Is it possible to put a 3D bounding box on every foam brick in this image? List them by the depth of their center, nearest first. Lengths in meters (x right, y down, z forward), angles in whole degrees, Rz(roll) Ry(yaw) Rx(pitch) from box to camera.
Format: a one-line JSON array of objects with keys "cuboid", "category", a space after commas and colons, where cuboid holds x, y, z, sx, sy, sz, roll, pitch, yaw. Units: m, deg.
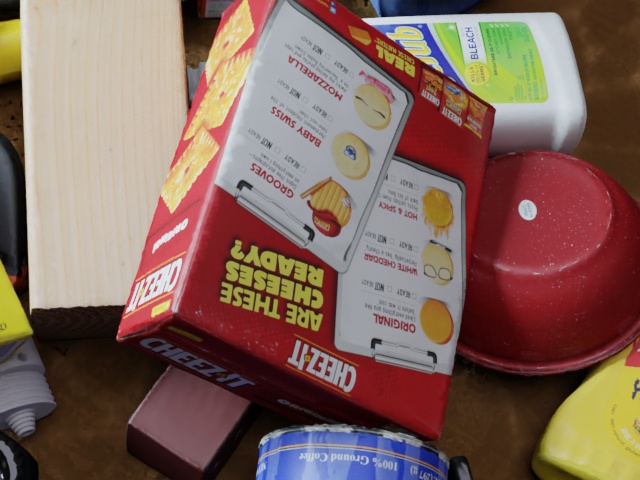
[{"cuboid": [-0.064, 0.093, 0.593, 0.051, 0.053, 0.078, 32, 64, 8], "category": "foam brick"}]

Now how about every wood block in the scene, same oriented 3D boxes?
[{"cuboid": [-0.123, -0.053, 0.615, 0.090, 0.090, 0.206, -3, 75, -13], "category": "wood block"}]

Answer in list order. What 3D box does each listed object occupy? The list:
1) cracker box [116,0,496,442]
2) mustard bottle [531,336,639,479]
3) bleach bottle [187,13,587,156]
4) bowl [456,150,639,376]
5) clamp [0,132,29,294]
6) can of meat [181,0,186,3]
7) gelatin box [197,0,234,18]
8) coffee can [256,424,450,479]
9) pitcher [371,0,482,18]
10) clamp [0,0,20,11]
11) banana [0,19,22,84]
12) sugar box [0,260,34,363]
[{"cuboid": [0.001, -0.015, 0.577, 0.164, 0.072, 0.213, 29, 59, -26], "category": "cracker box"}, {"cuboid": [0.207, 0.078, 0.639, 0.096, 0.058, 0.191, 28, 62, 12], "category": "mustard bottle"}, {"cuboid": [0.039, -0.098, 0.702, 0.250, 0.068, 0.102, -3, 64, -8], "category": "bleach bottle"}, {"cuboid": [0.127, -0.001, 0.642, 0.162, 0.055, 0.162, -6, 52, 7], "category": "bowl"}, {"cuboid": [-0.233, -0.061, 0.633, 0.164, 0.036, 0.210, -44, 85, -3], "category": "clamp"}, {"cuboid": [-0.106, -0.200, 0.710, 0.084, 0.057, 0.102, -16, 57, 32], "category": "can of meat"}, {"cuboid": [-0.045, -0.194, 0.755, 0.089, 0.030, 0.073, -4, 65, -10], "category": "gelatin box"}, {"cuboid": [0.011, 0.176, 0.534, 0.102, 0.103, 0.140, 9, 62, -4], "category": "coffee can"}, {"cuboid": [0.036, -0.276, 0.748, 0.144, 0.149, 0.243, -23, 66, -20], "category": "pitcher"}, {"cuboid": [-0.230, -0.171, 0.708, 0.171, 0.039, 0.120, -11, 62, -12], "category": "clamp"}, {"cuboid": [-0.189, -0.109, 0.689, 0.197, 0.037, 0.069, -20, 96, -15], "category": "banana"}, {"cuboid": [-0.227, -0.010, 0.549, 0.093, 0.048, 0.176, -13, 71, -47], "category": "sugar box"}]
